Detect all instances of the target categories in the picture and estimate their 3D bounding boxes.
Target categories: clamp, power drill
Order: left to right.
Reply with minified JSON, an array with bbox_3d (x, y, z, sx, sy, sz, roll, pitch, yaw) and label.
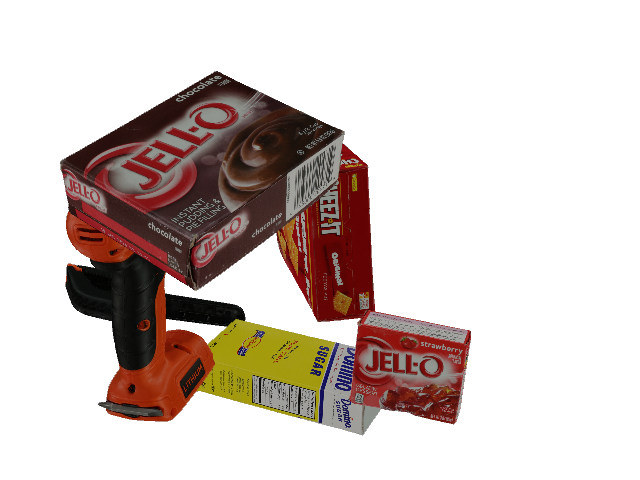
[{"bbox_3d":[-0.210,0.073,1.162,0.210,0.036,0.164,18,21,25],"label":"clamp"},{"bbox_3d":[-0.120,0.023,0.789,0.057,0.188,0.184,4,23,18],"label":"power drill"}]

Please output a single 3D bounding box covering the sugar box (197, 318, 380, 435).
[{"bbox_3d":[-0.024,0.128,1.029,0.176,0.048,0.093,9,24,21],"label":"sugar box"}]

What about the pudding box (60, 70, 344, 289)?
[{"bbox_3d":[-0.057,-0.034,0.532,0.090,0.039,0.113,29,46,27],"label":"pudding box"}]

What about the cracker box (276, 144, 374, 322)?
[{"bbox_3d":[-0.002,-0.026,1.168,0.072,0.164,0.214,-8,19,-10],"label":"cracker box"}]

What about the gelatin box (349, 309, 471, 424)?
[{"bbox_3d":[0.071,0.101,0.851,0.089,0.073,0.030,10,23,12],"label":"gelatin box"}]
